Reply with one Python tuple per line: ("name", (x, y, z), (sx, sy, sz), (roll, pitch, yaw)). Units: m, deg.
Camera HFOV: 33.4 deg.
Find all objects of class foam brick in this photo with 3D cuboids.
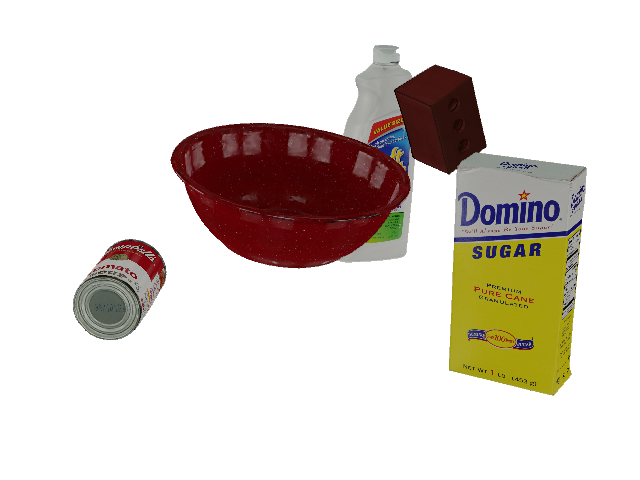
("foam brick", (0.110, -0.111, 0.975), (0.053, 0.078, 0.051), (-35, 38, -20))

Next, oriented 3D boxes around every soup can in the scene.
("soup can", (-0.196, 0.047, 1.047), (0.068, 0.068, 0.102), (0, 20, 6))

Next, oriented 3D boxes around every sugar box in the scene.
("sugar box", (0.151, 0.025, 0.831), (0.093, 0.176, 0.048), (10, 24, 29))

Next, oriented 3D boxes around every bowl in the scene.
("bowl", (-0.022, -0.026, 0.725), (0.162, 0.055, 0.162), (6, 26, -3))

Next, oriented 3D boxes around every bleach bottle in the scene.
("bleach bottle", (0.062, -0.103, 1.261), (0.102, 0.251, 0.068), (-4, 20, -20))
